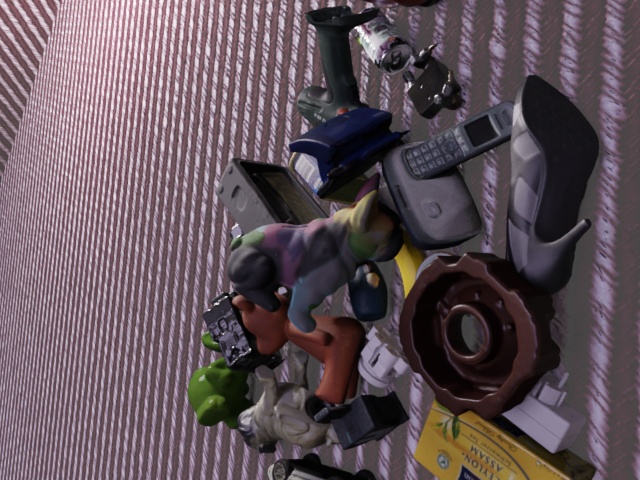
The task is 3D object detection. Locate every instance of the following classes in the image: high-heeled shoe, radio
[{"bbox_3d":[0.244,-0.058,0.616,0.145,0.086,0.249,109,165,-57],"label":"high-heeled shoe"},{"bbox_3d":[-0.071,-0.045,0.888,0.230,0.131,0.073,50,121,39],"label":"radio"}]

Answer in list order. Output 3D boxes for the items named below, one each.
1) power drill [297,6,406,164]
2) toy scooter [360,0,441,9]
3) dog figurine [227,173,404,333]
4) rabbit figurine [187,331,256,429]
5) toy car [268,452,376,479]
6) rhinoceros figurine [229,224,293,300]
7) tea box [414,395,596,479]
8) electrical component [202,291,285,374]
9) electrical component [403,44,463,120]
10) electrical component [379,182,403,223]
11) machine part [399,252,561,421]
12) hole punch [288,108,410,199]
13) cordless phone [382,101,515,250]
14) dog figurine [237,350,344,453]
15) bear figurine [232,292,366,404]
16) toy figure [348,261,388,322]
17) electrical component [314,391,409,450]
[{"bbox_3d":[0.049,-0.228,0.784,0.232,0.086,0.207,33,144,44],"label":"power drill"},{"bbox_3d":[0.086,-0.382,0.765,0.184,0.135,0.075,22,99,45],"label":"toy scooter"},{"bbox_3d":[-0.001,-0.002,0.709,0.219,0.191,0.108,-56,4,23],"label":"dog figurine"},{"bbox_3d":[-0.150,0.231,0.972,0.170,0.121,0.159,-49,43,8],"label":"rabbit figurine"},{"bbox_3d":[0.004,0.357,0.789,0.202,0.073,0.056,-8,77,46],"label":"toy car"},{"bbox_3d":[-0.100,0.050,0.931,0.073,0.112,0.190,-34,73,10],"label":"rhinoceros figurine"},{"bbox_3d":[0.199,0.247,0.600,0.170,0.068,0.098,25,103,45],"label":"tea box"},{"bbox_3d":[-0.126,0.147,0.871,0.058,0.114,0.134,-36,59,9],"label":"electrical component"},{"bbox_3d":[0.152,-0.214,0.734,0.078,0.045,0.102,-36,59,37],"label":"electrical component"},{"bbox_3d":[0.104,-0.054,0.781,0.094,0.021,0.063,-19,70,45],"label":"electrical component"},{"bbox_3d":[0.167,0.100,0.584,0.179,0.056,0.179,2,92,50],"label":"machine part"},{"bbox_3d":[0.033,-0.127,0.708,0.092,0.142,0.116,59,155,1],"label":"hole punch"},{"bbox_3d":[0.182,-0.078,0.668,0.184,0.088,0.146,-28,66,19],"label":"cordless phone"},{"bbox_3d":[-0.048,0.298,0.854,0.172,0.121,0.190,52,135,42],"label":"dog figurine"},{"bbox_3d":[-0.036,0.151,0.790,0.196,0.120,0.132,10,82,13],"label":"bear figurine"},{"bbox_3d":[0.062,0.041,0.788,0.064,0.057,0.154,-27,61,35],"label":"toy figure"},{"bbox_3d":[0.053,0.242,0.721,0.075,0.119,0.048,-47,54,29],"label":"electrical component"}]
